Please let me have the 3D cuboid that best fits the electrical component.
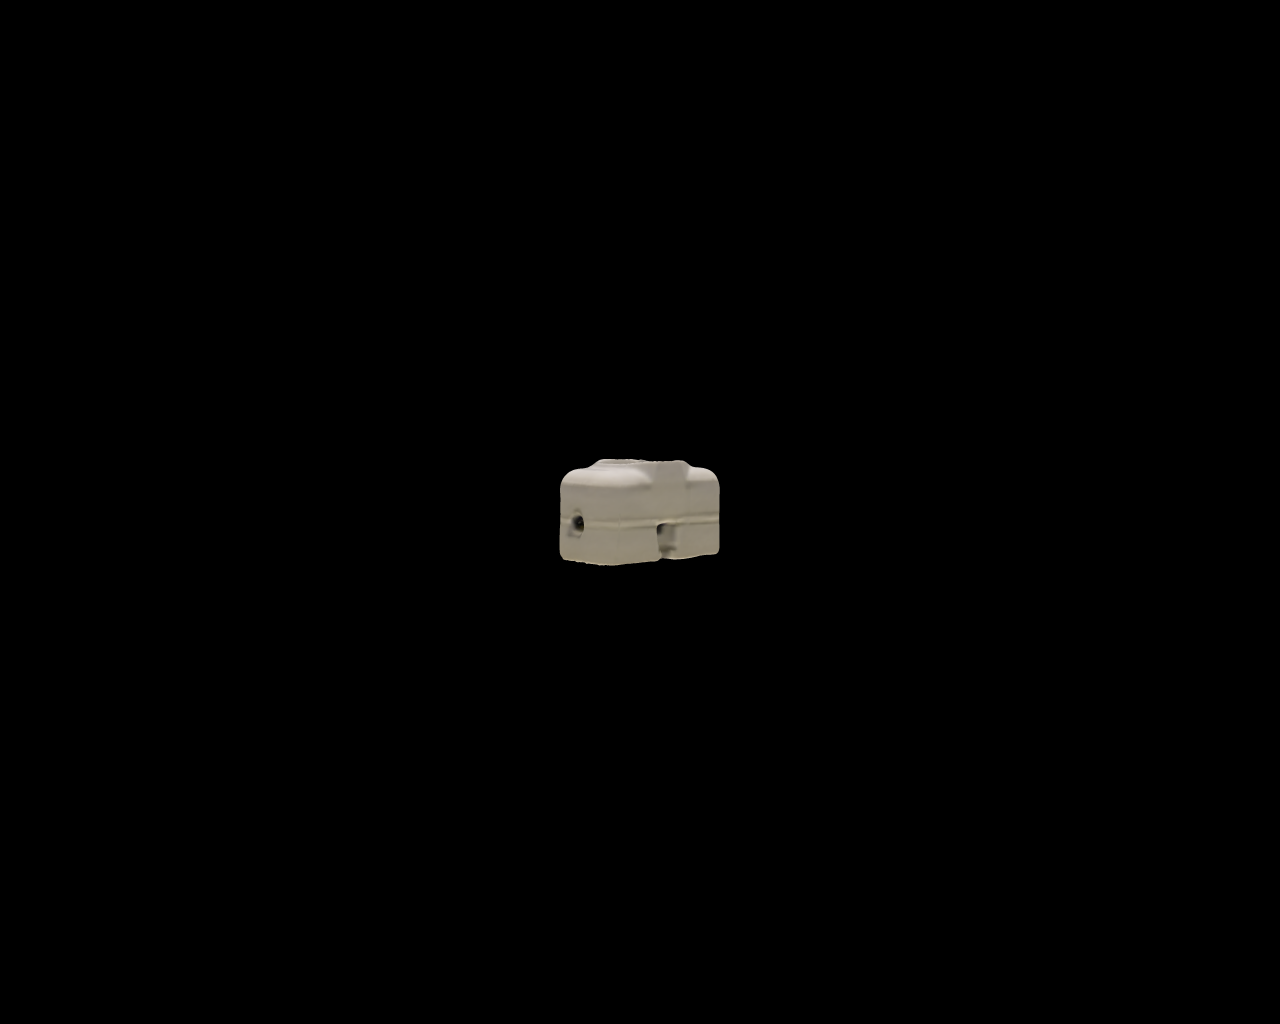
[{"bbox_3d":[0.001,-0.003,0.650,0.095,0.059,0.053,-3,5,-37],"label":"electrical component"}]
